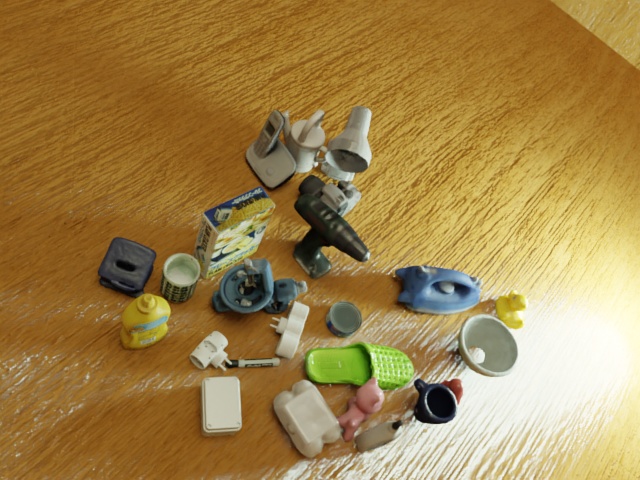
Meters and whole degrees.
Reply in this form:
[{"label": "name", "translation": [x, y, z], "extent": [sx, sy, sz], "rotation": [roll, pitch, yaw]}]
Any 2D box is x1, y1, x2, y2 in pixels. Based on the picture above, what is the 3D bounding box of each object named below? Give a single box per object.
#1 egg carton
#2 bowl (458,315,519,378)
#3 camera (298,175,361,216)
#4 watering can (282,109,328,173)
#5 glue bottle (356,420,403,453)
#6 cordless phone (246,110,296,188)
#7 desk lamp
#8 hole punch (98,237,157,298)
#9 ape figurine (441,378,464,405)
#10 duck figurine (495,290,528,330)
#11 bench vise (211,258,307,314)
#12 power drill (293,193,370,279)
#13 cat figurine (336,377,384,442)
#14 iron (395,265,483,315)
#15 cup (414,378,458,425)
[{"label": "egg carton", "translation": [-0.029, 0.383, 1.231], "extent": [0.107, 0.069, 0.150], "rotation": [-27, 71, -32]}, {"label": "bowl", "translation": [0.416, 0.280, 1.463], "extent": [0.168, 0.074, 0.167], "rotation": [10, 56, -15]}, {"label": "camera", "translation": [0.021, -0.125, 1.552], "extent": [0.136, 0.100, 0.143], "rotation": [45, 55, 11]}, {"label": "watering can", "translation": [-0.044, -0.285, 1.571], "extent": [0.173, 0.194, 0.101], "rotation": [20, 54, -7]}, {"label": "glue bottle", "translation": [0.138, 0.409, 1.214], "extent": [0.078, 0.173, 0.037], "rotation": [-6, 61, -24]}, {"label": "cordless phone", "translation": [-0.117, -0.241, 1.521], "extent": [0.094, 0.185, 0.147], "rotation": [-29, 72, -32]}, {"label": "desk lamp", "translation": [0.076, -0.256, 1.586], "extent": [0.118, 0.213, 0.203], "rotation": [19, 54, -8]}, {"label": "hole punch", "translation": [-0.426, 0.062, 1.271], "extent": [0.109, 0.091, 0.101], "rotation": [21, 54, -7]}, {"label": "ape figurine", "translation": [0.314, 0.357, 1.364], "extent": [0.078, 0.092, 0.076], "rotation": [7, 57, -17]}, {"label": "duck figurine", "translation": [0.533, 0.186, 1.560], "extent": [0.078, 0.086, 0.104], "rotation": [-7, 62, -24]}, {"label": "bench vise", "translation": [-0.129, 0.088, 1.287], "extent": [0.208, 0.219, 0.121], "rotation": [-18, 67, -29]}, {"label": "power drill", "translation": [0.013, 0.005, 1.400], "extent": [0.076, 0.208, 0.229], "rotation": [-32, 74, -33]}, {"label": "cat figurine", "translation": [0.093, 0.368, 1.257], "extent": [0.067, 0.117, 0.128], "rotation": [41, 54, 8]}, {"label": "iron", "translation": [0.332, 0.117, 1.493], "extent": [0.259, 0.141, 0.118], "rotation": [8, 57, -16]}, {"label": "cup", "translation": [0.247, 0.379, 1.323], "extent": [0.092, 0.095, 0.117], "rotation": [-35, 76, -34]}]
